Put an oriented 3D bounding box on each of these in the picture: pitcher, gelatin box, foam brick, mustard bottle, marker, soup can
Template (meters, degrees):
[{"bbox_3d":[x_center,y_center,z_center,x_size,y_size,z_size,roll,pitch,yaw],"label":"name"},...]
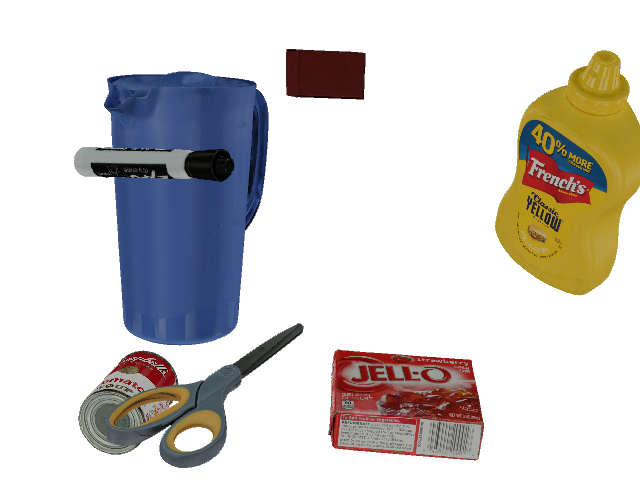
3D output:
[{"bbox_3d":[-0.121,-0.035,0.991,0.149,0.243,0.145,1,14,-6],"label":"pitcher"},{"bbox_3d":[0.050,0.098,0.647,0.089,0.030,0.073,5,23,0],"label":"gelatin box"},{"bbox_3d":[0.005,-0.181,1.165,0.078,0.051,0.053,0,11,-16],"label":"foam brick"},{"bbox_3d":[0.184,-0.054,0.771,0.058,0.192,0.096,-28,53,-28],"label":"mustard bottle"},{"bbox_3d":[-0.100,-0.046,0.639,0.121,0.020,0.020,5,3,36],"label":"marker"},{"bbox_3d":[-0.187,0.157,1.042,0.068,0.068,0.102,0,15,11],"label":"soup can"}]

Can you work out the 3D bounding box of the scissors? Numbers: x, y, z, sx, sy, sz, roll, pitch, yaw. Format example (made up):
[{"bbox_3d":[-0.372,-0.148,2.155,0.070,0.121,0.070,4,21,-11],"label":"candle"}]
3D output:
[{"bbox_3d":[-0.065,0.117,0.811,0.201,0.016,0.096,-20,36,-34],"label":"scissors"}]
